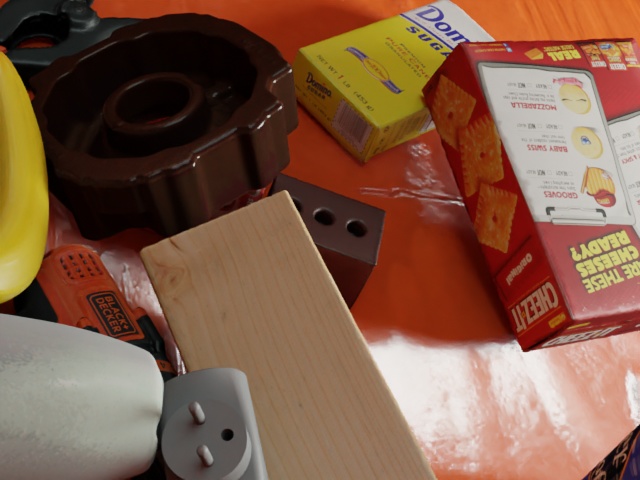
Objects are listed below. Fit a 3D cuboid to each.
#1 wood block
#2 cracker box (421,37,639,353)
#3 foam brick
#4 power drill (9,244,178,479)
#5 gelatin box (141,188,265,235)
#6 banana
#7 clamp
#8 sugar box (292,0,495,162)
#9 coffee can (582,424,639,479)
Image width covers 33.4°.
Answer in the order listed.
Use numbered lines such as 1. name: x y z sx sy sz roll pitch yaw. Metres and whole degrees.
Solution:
1. wood block: -0.013 0.090 0.568 0.090 0.090 0.206 -23 60 -8
2. cracker box: 0.185 -0.038 0.761 0.163 0.072 0.214 -7 67 -27
3. foam brick: -0.005 0.001 0.690 0.078 0.051 0.053 19 47 -6
4. power drill: -0.159 0.084 0.537 0.187 0.057 0.185 -7 46 -38
5. gelatin box: -0.074 -0.035 0.707 0.073 0.030 0.089 21 47 -4
6. banana: -0.171 -0.028 0.572 0.037 0.069 0.198 -15 40 5
7. clamp: -0.163 -0.148 0.763 0.120 0.039 0.171 34 53 14
8. sugar box: 0.068 -0.130 0.835 0.175 0.048 0.093 -29 67 -36
9. coffee can: 0.201 0.149 0.584 0.102 0.140 0.103 11 48 -13
